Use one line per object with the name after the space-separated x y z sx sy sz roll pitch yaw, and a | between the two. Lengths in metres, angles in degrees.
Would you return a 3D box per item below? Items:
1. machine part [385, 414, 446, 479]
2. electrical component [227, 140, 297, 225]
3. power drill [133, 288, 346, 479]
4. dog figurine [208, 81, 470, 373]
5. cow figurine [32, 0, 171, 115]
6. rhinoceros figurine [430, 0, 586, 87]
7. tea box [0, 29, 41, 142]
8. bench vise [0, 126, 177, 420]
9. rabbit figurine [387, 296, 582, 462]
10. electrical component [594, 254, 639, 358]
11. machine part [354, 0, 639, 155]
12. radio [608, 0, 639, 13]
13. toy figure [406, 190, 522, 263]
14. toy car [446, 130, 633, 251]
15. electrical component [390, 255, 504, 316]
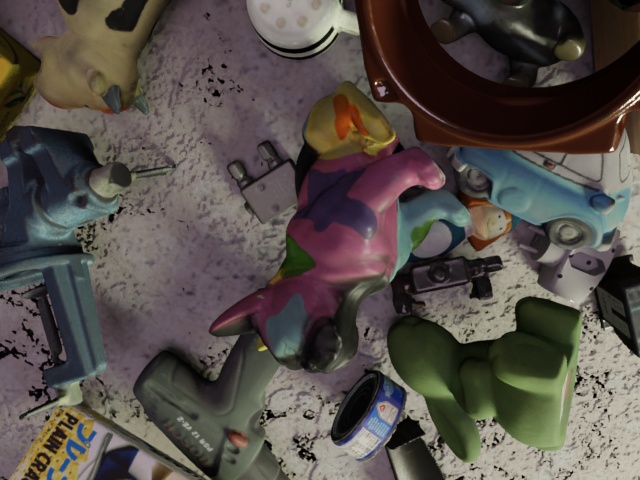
0.106 0.260 0.586 0.084 0.039 0.138 -16 105 12 | machine part
-0.044 -0.045 0.520 0.063 0.021 0.094 -32 102 10 | electrical component
-0.059 0.165 0.553 0.232 0.086 0.207 38 110 -5 | power drill
-0.001 -0.001 0.447 0.219 0.108 0.192 -41 59 5 | dog figurine
-0.175 -0.193 0.459 0.127 0.085 0.195 41 102 -2 | cow figurine
0.136 -0.205 0.429 0.190 0.112 0.073 34 147 -18 | rhinoceros figurine
-0.344 -0.122 0.490 0.098 0.068 0.169 38 104 -8 | tea box
-0.238 0.029 0.488 0.224 0.129 0.240 -17 86 14 | bench vise
0.150 0.125 0.518 0.170 0.121 0.158 10 126 32 | rabbit figurine
0.297 0.065 0.485 0.048 0.119 0.074 -18 106 6 | electrical component
0.123 -0.157 0.328 0.201 0.087 0.201 10 133 30 | machine part
0.183 -0.264 0.343 0.229 0.073 0.131 40 110 0 | radio
0.126 -0.015 0.506 0.155 0.058 0.064 -13 142 4 | toy figure
0.195 -0.072 0.448 0.162 0.109 0.102 28 137 2 | toy car
0.119 0.043 0.516 0.102 0.078 0.045 -12 84 3 | electrical component
